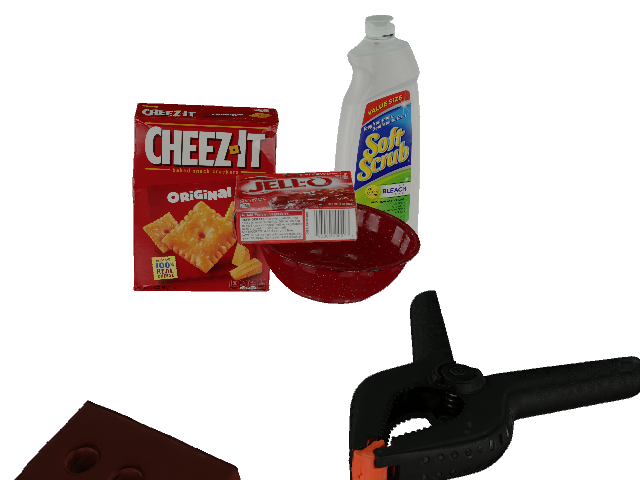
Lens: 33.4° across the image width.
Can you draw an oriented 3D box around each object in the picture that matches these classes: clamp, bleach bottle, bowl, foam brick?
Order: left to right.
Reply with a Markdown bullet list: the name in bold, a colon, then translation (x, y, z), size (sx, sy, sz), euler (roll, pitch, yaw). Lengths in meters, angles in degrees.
- **foam brick**: translation (-0.075, 0.111, 0.428), size (0.078, 0.051, 0.052), euler (18, 44, 23)
- **bowl**: translation (0.012, 0.015, 1.015), size (0.162, 0.055, 0.162), euler (6, 24, -3)
- **bleach bottle**: translation (0.058, -0.118, 1.164), size (0.102, 0.251, 0.068), euler (-7, 26, -9)
- **clamp**: translation (0.075, 0.089, 0.642), size (0.165, 0.036, 0.209), euler (21, 30, 39)

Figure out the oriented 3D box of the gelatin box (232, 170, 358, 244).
- **gelatin box**: translation (-0.019, -0.026, 0.782), size (0.089, 0.030, 0.073), euler (-2, 24, -1)

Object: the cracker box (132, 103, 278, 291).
- **cracker box**: translation (-0.136, -0.047, 1.248), size (0.164, 0.214, 0.072), euler (2, 22, -7)
